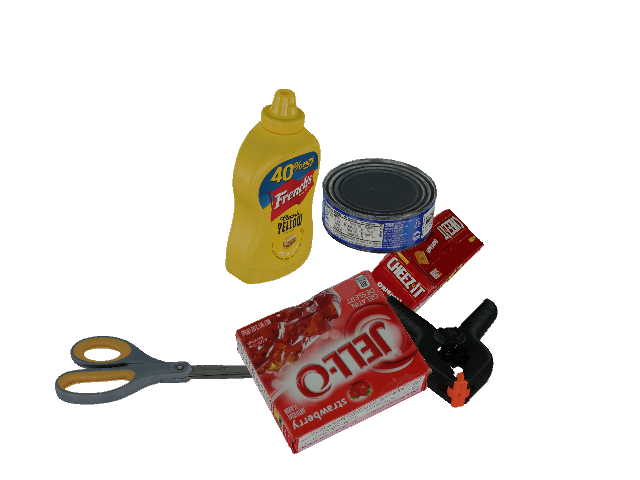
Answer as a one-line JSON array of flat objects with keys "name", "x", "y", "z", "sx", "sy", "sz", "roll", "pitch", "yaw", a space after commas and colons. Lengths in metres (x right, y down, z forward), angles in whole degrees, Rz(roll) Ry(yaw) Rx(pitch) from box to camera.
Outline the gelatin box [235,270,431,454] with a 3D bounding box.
[{"name": "gelatin box", "x": 0.007, "y": 0.067, "z": 0.604, "sx": 0.089, "sy": 0.073, "sz": 0.030, "roll": -24, "pitch": -27, "yaw": -14}]

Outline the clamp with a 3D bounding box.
[{"name": "clamp", "x": 0.132, "y": 0.100, "z": 1.037, "sx": 0.120, "sy": 0.039, "sz": 0.171, "roll": -7, "pitch": 30, "yaw": -8}]

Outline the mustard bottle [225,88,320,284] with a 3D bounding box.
[{"name": "mustard bottle", "x": -0.043, "y": -0.056, "z": 1.029, "sx": 0.096, "sy": 0.192, "sz": 0.058, "roll": -23, "pitch": 43, "yaw": -39}]

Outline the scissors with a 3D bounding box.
[{"name": "scissors", "x": -0.138, "y": 0.108, "z": 0.961, "sx": 0.201, "sy": 0.016, "sz": 0.096, "roll": -8, "pitch": 32, "yaw": -18}]

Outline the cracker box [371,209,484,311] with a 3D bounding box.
[{"name": "cracker box", "x": 0.077, "y": 0.070, "z": 1.267, "sx": 0.214, "sy": 0.072, "sz": 0.164, "roll": -48, "pitch": -8, "yaw": 31}]

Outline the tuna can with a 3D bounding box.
[{"name": "tuna can", "x": 0.044, "y": -0.027, "z": 0.804, "sx": 0.086, "sy": 0.034, "sz": 0.086, "roll": 2, "pitch": 34, "yaw": -1}]
